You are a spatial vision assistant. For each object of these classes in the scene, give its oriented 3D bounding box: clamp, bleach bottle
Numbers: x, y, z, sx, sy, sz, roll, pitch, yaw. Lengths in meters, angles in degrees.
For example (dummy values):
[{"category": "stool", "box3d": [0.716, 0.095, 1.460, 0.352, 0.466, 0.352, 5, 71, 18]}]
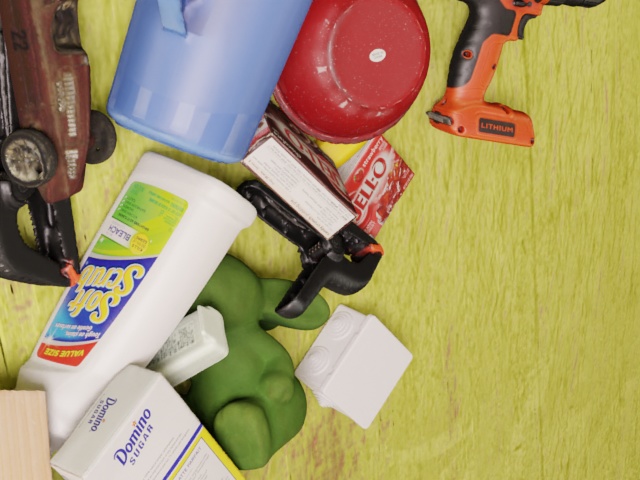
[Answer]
[{"category": "clamp", "box3d": [-0.220, -0.034, 0.713, 0.164, 0.036, 0.210, -63, 148, -44]}, {"category": "clamp", "box3d": [-0.006, 0.001, 0.915, 0.171, 0.039, 0.120, -8, 77, -60]}, {"category": "bleach bottle", "box3d": [-0.152, 0.061, 0.797, 0.251, 0.103, 0.068, -61, 143, -8]}]

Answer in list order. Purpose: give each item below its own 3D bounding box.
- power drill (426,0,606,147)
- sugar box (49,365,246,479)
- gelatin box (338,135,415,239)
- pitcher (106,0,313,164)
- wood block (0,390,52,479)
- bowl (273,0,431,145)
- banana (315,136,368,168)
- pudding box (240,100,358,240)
[{"category": "power drill", "box3d": [0.187, -0.188, 1.031, 0.184, 0.057, 0.188, 5, 102, -21]}, {"category": "sugar box", "box3d": [-0.115, 0.181, 0.789, 0.093, 0.048, 0.176, -54, 132, -28]}, {"category": "gelatin box", "box3d": [0.041, -0.048, 0.994, 0.089, 0.030, 0.073, -57, 135, -11]}, {"category": "pitcher", "box3d": [-0.069, -0.184, 0.761, 0.149, 0.145, 0.243, 17, 97, -32]}, {"category": "wood block", "box3d": [-0.236, 0.210, 0.712, 0.090, 0.090, 0.206, 9, 65, -46]}, {"category": "bowl", "box3d": [0.036, -0.158, 0.896, 0.161, 0.055, 0.162, -6, 103, -26]}, {"category": "banana", "box3d": [0.040, -0.141, 0.955, 0.069, 0.037, 0.198, 19, 91, -26]}, {"category": "pudding box", "box3d": [-0.024, -0.063, 0.869, 0.039, 0.090, 0.113, -42, 124, 13]}]
